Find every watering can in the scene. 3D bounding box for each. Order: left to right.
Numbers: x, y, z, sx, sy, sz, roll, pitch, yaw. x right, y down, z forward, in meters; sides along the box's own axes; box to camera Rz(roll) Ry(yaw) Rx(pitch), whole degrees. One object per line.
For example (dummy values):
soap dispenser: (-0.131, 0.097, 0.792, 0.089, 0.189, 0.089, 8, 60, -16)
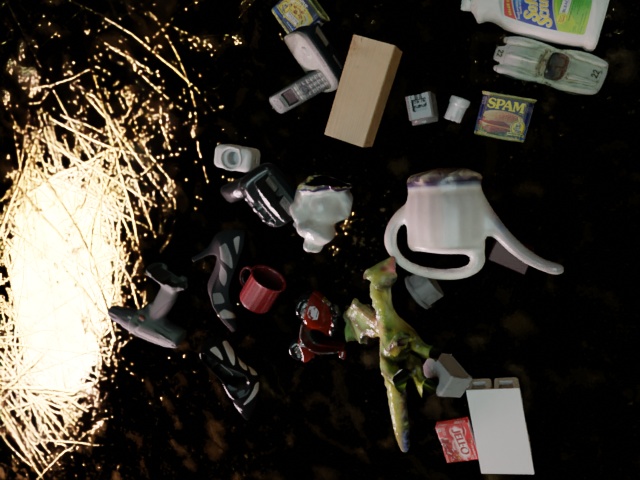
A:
watering can: (0.288, -0.033, 1.014, 0.347, 0.224, 0.104, 0, 2, 31)

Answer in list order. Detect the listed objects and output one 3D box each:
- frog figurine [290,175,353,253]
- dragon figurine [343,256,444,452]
frog figurine: (0.003, -0.057, 1.131, 0.138, 0.156, 0.125, -8, 28, -22)
dragon figurine: (0.134, 0.234, 1.114, 0.123, 0.403, 0.246, -8, 26, -31)
